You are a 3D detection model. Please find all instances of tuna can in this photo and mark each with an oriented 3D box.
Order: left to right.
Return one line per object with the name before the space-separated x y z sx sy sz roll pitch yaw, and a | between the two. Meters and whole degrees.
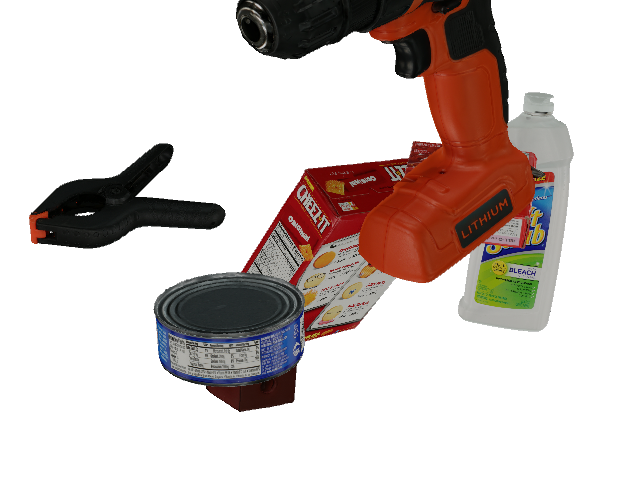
tuna can | -0.051 0.050 0.611 0.086 0.034 0.086 -1 21 0

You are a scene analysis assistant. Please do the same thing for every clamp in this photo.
clamp | -0.185 -0.040 0.977 0.171 0.039 0.120 -10 38 -23

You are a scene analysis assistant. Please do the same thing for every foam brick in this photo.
foam brick | -0.052 0.083 0.817 0.052 0.078 0.051 -4 14 -35

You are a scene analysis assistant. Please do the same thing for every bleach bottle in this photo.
bleach bottle | 0.211 -0.032 1.141 0.103 0.251 0.068 9 19 16

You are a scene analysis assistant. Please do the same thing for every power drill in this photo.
power drill | 0.046 -0.075 0.514 0.184 0.187 0.057 -34 43 -30

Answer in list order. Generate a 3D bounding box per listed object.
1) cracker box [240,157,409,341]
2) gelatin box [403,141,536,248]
cracker box | 0.012 0.015 1.069 0.163 0.072 0.214 -10 -35 -42
gelatin box | 0.101 -0.033 0.734 0.089 0.030 0.073 7 42 10
